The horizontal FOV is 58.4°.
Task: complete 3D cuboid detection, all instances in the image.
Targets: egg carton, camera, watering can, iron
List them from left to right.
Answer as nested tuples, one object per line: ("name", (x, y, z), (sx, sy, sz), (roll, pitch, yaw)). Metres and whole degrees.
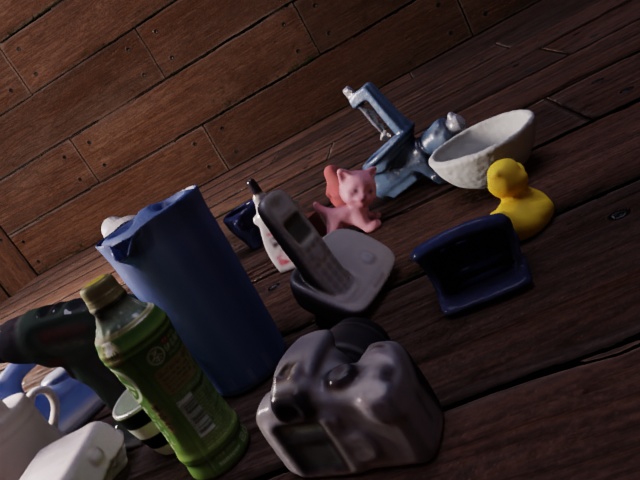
("watering can", (-0.404, 0.242, 0.707), (0.101, 0.194, 0.173), (-26, 17, 14))
("iron", (-0.405, 0.210, 0.897), (0.118, 0.141, 0.259), (-17, 21, 38))
("egg carton", (-0.275, 0.269, 0.626), (0.107, 0.069, 0.150), (-28, 16, 8))
("camera", (0.027, 0.117, 0.496), (0.142, 0.101, 0.137), (-20, 19, 31))

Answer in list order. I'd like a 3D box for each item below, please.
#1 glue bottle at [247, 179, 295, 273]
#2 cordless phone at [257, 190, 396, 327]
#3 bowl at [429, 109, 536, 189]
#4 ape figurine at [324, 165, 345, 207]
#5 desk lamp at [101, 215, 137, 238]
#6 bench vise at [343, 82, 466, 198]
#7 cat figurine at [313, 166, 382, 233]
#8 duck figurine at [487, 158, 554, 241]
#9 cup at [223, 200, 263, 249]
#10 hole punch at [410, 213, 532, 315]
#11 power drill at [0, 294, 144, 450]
("glue bottle", (-0.077, -0.029, 0.981), (0.078, 0.173, 0.037), (-24, 18, 20))
("cordless phone", (0.007, 0.003, 0.720), (0.094, 0.185, 0.148), (-18, 20, 36))
("bowl", (0.255, -0.126, 0.869), (0.167, 0.075, 0.167), (-28, 16, 9))
("ape figurine", (0.041, -0.113, 1.172), (0.077, 0.092, 0.076), (-19, 20, 33))
("desk lamp", (-0.389, 0.042, 1.238), (0.118, 0.214, 0.202), (-37, 18, -23))
("bench vise", (0.146, -0.196, 1.006), (0.207, 0.220, 0.121), (-24, 18, 21))
("cat figurine", (0.050, -0.067, 0.973), (0.127, 0.118, 0.067), (-26, 17, 15))
("duck figurine", (0.227, -0.053, 0.681), (0.077, 0.086, 0.105), (-15, 22, 41))
("cup", (-0.150, -0.025, 1.235), (0.091, 0.095, 0.117), (-27, 17, 11))
("hole punch", (0.154, 0.012, 0.606), (0.108, 0.091, 0.101), (-25, 17, 18))
("power drill", (-0.290, 0.166, 0.710), (0.229, 0.209, 0.075), (-26, 17, 13))
